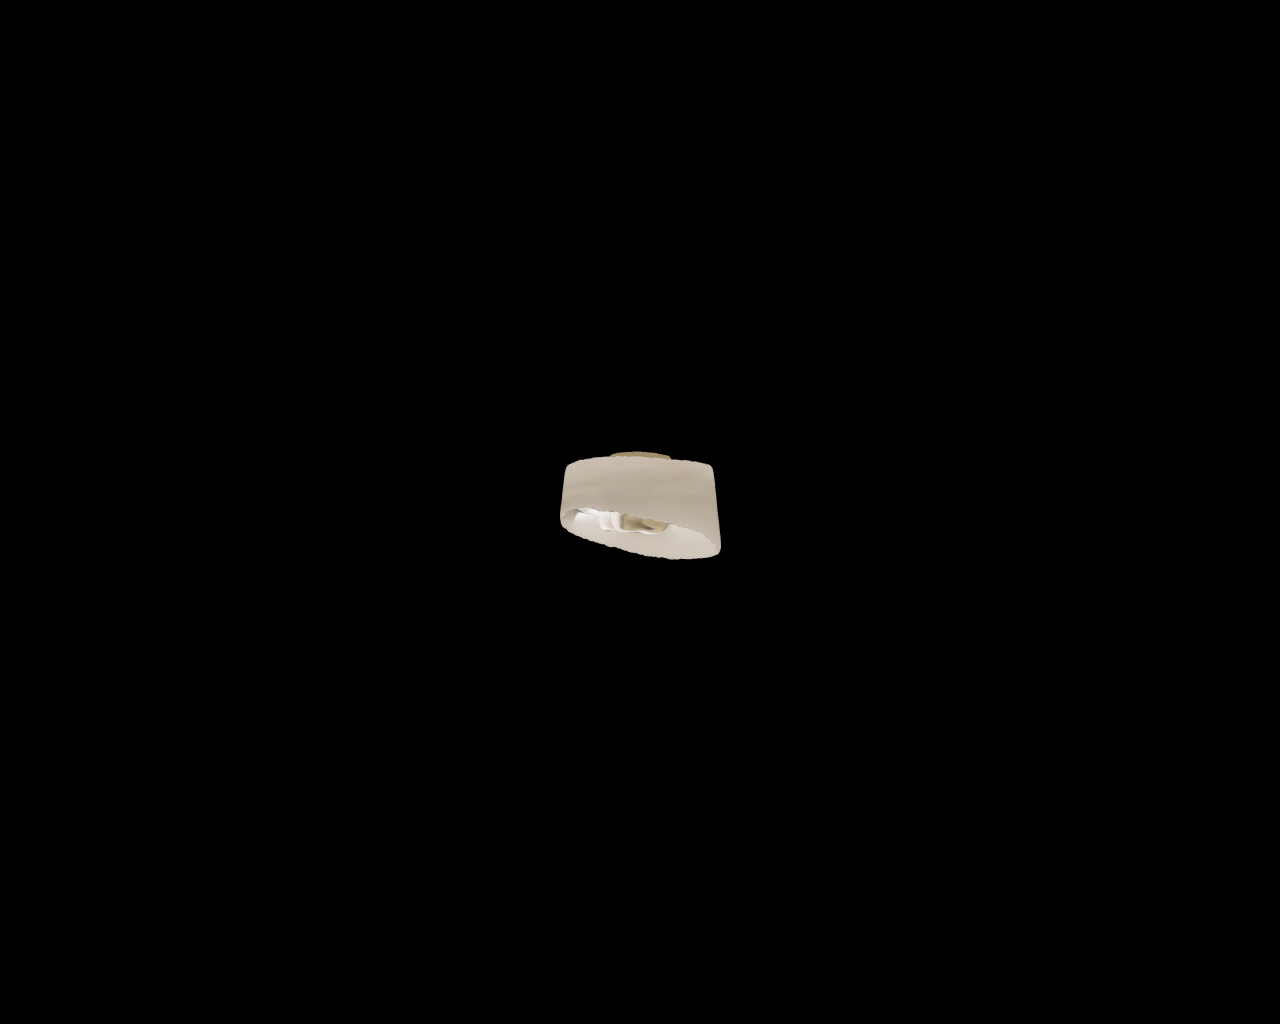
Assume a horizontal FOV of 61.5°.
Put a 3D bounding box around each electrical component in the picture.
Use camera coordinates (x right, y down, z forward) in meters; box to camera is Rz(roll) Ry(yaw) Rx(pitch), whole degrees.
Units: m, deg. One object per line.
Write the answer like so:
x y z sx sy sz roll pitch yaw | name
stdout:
0.001 -0.003 0.650 0.099 0.064 0.099 0 -7 0 | electrical component
